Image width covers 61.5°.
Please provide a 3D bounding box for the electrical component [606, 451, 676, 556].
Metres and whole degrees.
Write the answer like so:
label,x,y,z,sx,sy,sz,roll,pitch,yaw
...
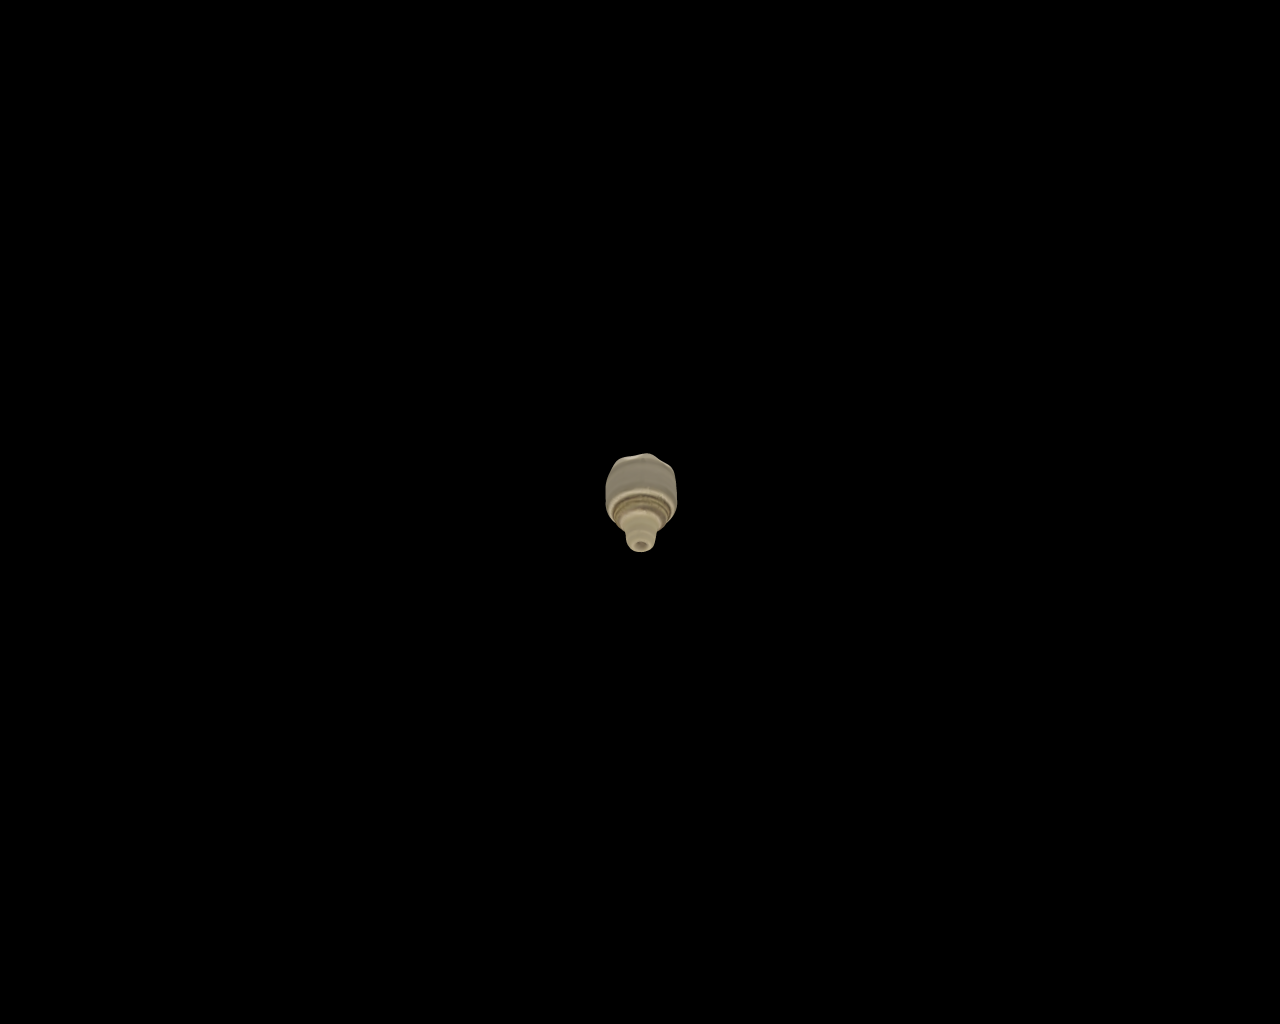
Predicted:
label,x,y,z,sx,sy,sz,roll,pitch,yaw
electrical component,0.001,-0.003,0.650,0.043,0.062,0.043,0,-41,0
